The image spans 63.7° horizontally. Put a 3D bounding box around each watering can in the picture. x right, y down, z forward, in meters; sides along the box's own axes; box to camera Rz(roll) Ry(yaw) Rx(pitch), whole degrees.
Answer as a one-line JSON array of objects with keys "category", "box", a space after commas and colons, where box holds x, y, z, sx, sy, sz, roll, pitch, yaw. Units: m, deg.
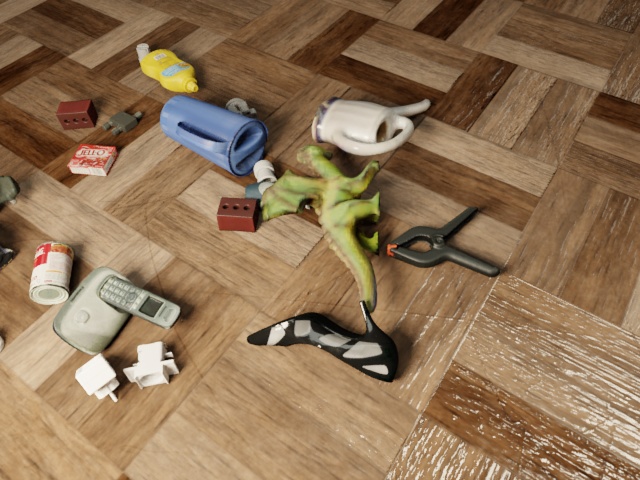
[{"category": "watering can", "box": [0.121, -0.282, 1.220, 0.225, 0.101, 0.354, 17, 37, 22]}]

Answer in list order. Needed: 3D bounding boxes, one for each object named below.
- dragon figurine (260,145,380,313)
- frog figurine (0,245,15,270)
[{"category": "dragon figurine", "box": [0.003, -0.051, 1.017, 0.243, 0.421, 0.119, 5, -40, 3]}, {"category": "frog figurine", "box": [-0.706, 0.017, 0.994, 0.160, 0.139, 0.121, 27, -14, 8]}]
